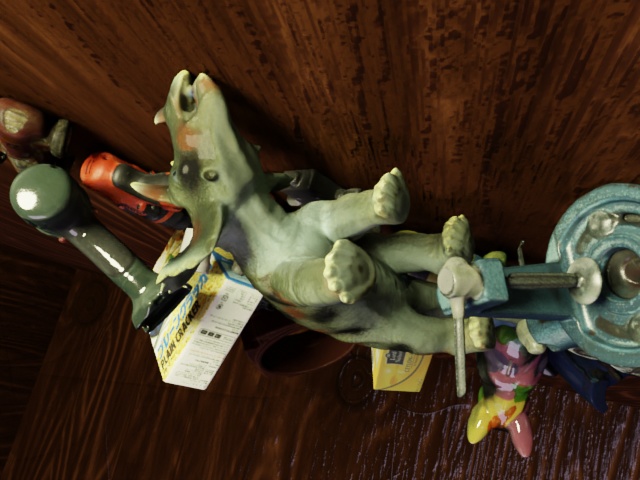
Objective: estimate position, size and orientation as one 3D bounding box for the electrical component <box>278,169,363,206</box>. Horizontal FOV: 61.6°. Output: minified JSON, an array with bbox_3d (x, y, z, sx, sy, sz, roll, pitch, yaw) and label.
[{"bbox_3d":[-0.006,-0.047,0.510,0.094,0.021,0.063,4,163,42],"label":"electrical component"}]

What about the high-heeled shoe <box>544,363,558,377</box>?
[{"bbox_3d":[0.349,0.179,0.959,0.145,0.086,0.248,10,163,34],"label":"high-heeled shoe"}]

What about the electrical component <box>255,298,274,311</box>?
[{"bbox_3d":[-0.105,0.047,0.822,0.058,0.115,0.134,29,161,-33],"label":"electrical component"}]

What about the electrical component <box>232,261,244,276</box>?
[{"bbox_3d":[-0.055,0.035,0.585,0.078,0.045,0.102,5,153,47],"label":"electrical component"}]

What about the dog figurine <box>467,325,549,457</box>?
[{"bbox_3d":[0.264,0.182,0.748,0.109,0.219,0.191,8,167,16],"label":"dog figurine"}]

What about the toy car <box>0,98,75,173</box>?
[{"bbox_3d":[-0.315,-0.099,0.577,0.089,0.053,0.202,16,167,-22],"label":"toy car"}]

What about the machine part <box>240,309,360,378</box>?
[{"bbox_3d":[-0.029,0.158,0.943,0.201,0.087,0.200,-21,144,0],"label":"machine part"}]

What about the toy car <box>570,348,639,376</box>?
[{"bbox_3d":[0.377,0.124,0.689,0.201,0.073,0.056,22,162,-29],"label":"toy car"}]

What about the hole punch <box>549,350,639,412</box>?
[{"bbox_3d":[0.390,0.184,0.798,0.115,0.092,0.142,20,-155,-33],"label":"hole punch"}]

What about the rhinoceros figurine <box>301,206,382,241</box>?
[{"bbox_3d":[-0.001,-0.002,0.605,0.112,0.073,0.190,38,158,-32],"label":"rhinoceros figurine"}]

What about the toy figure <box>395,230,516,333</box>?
[{"bbox_3d":[0.149,0.043,0.588,0.180,0.082,0.089,20,142,12],"label":"toy figure"}]

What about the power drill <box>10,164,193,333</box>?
[{"bbox_3d":[-0.241,0.007,0.603,0.207,0.086,0.232,48,164,1],"label":"power drill"}]

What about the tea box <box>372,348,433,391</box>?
[{"bbox_3d":[0.110,0.112,0.703,0.068,0.098,0.169,4,135,-2],"label":"tea box"}]

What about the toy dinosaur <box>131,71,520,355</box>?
[{"bbox_3d":[0.022,0.032,0.463,0.192,0.131,0.404,-7,149,42],"label":"toy dinosaur"}]

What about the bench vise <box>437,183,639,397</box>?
[{"bbox_3d":[0.177,0.035,0.386,0.240,0.129,0.223,1,166,-23],"label":"bench vise"}]
